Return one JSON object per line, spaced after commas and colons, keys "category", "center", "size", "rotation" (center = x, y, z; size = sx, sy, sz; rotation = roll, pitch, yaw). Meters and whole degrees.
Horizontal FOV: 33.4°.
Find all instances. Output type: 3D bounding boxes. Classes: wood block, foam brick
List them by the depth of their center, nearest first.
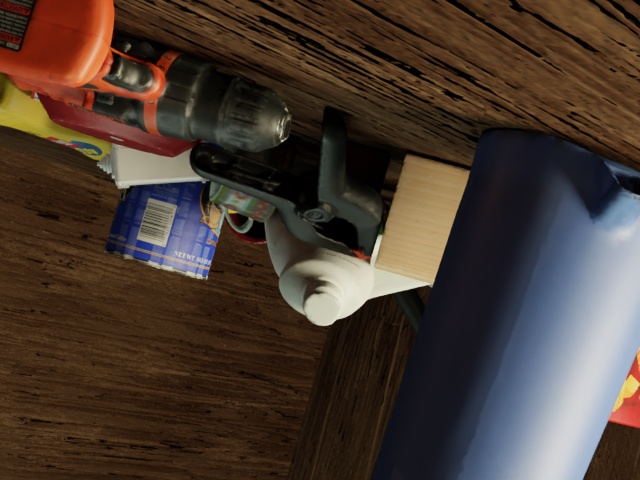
{"category": "wood block", "center": [0.153, 0.006, 0.820], "size": [0.206, 0.091, 0.090], "rotation": [15, 179, 5]}
{"category": "foam brick", "center": [0.022, -0.048, 0.869], "size": [0.051, 0.053, 0.078], "rotation": [16, 177, -4]}

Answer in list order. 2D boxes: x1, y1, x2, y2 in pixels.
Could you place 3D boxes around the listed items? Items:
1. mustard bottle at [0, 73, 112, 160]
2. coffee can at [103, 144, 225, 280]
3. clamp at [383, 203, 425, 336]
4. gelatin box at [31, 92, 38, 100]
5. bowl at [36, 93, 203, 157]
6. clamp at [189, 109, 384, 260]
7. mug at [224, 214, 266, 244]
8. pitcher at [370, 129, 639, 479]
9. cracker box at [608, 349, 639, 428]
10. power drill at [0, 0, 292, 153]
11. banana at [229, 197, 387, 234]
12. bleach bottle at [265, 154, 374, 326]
{"category": "mustard bottle", "center": [-0.239, -0.115, 0.990], "size": [0.096, 0.058, 0.191], "rotation": [16, 179, 39]}
{"category": "coffee can", "center": [-0.137, -0.043, 1.016], "size": [0.103, 0.140, 0.103], "rotation": [16, 178, 0]}
{"category": "clamp", "center": [0.086, 0.003, 1.237], "size": [0.210, 0.164, 0.036], "rotation": [37, 148, -6]}
{"category": "gelatin box", "center": [-0.196, -0.123, 0.872], "size": [0.073, 0.030, 0.089], "rotation": [15, 178, -16]}
{"category": "bowl", "center": [-0.139, -0.098, 0.758], "size": [0.162, 0.055, 0.162], "rotation": [16, 178, 0]}
{"category": "clamp", "center": [-0.014, -0.034, 0.782], "size": [0.120, 0.039, 0.171], "rotation": [-1, 149, 24]}
{"category": "mug", "center": [-0.037, -0.044, 1.160], "size": [0.117, 0.093, 0.081], "rotation": [-26, 164, 24]}
{"category": "pitcher", "center": [0.114, 0.068, 0.629], "size": [0.145, 0.243, 0.149], "rotation": [18, 174, 37]}
{"category": "cracker box", "center": [0.309, 0.096, 1.027], "size": [0.213, 0.164, 0.072], "rotation": [18, 179, -45]}
{"category": "power drill", "center": [-0.118, -0.096, 0.583], "size": [0.184, 0.057, 0.187], "rotation": [15, 178, 11]}
{"category": "banana", "center": [-0.006, -0.040, 1.086], "size": [0.197, 0.070, 0.037], "rotation": [11, -154, -25]}
{"category": "bleach bottle", "center": [-0.006, 0.001, 0.917], "size": [0.102, 0.068, 0.251], "rotation": [14, -158, -6]}
